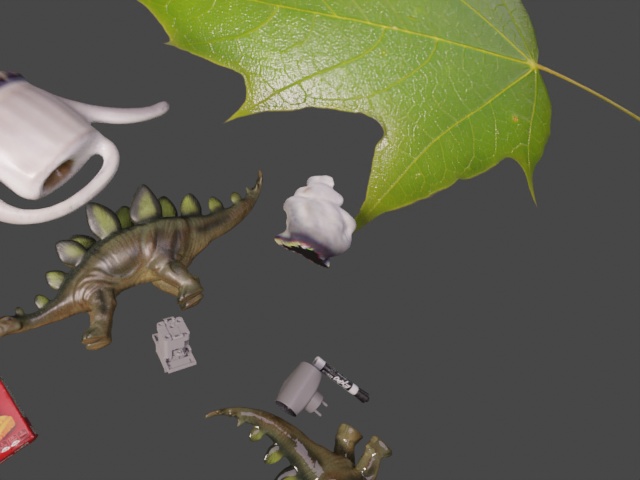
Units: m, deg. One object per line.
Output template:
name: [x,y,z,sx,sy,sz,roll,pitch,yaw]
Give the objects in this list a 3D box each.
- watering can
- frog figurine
watering can: [-0.401,-0.170,0.788,0.223,0.102,0.356,37,47,-10]
frog figurine: [0.003,-0.047,0.933,0.137,0.121,0.161,21,74,2]
